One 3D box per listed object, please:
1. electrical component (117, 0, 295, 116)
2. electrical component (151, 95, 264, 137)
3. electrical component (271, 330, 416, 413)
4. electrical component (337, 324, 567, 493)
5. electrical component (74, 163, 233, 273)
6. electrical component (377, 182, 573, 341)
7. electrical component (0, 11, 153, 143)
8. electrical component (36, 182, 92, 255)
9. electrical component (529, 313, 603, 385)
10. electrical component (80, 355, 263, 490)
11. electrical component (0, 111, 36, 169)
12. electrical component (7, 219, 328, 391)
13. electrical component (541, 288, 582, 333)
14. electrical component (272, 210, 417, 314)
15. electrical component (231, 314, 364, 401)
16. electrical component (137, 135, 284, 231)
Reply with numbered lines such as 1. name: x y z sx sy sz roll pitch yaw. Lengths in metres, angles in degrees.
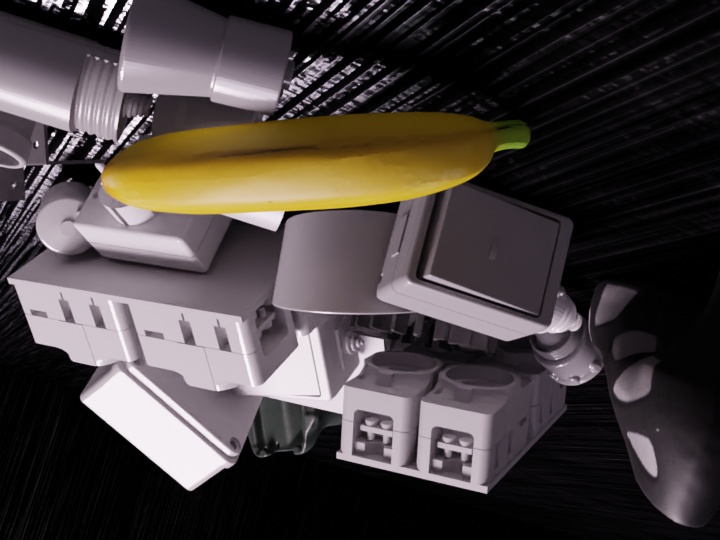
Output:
1. electrical component: -0.059 -0.084 0.424 0.065 0.044 0.044 13 167 -9
2. electrical component: -0.070 -0.066 0.509 0.046 0.040 0.040 8 165 8
3. electrical component: -0.038 0.052 0.833 0.150 0.061 0.089 10 131 19
4. electrical component: 0.074 0.087 0.766 0.105 0.060 0.186 9 -167 25
5. electrical component: -0.134 -0.042 0.655 0.083 0.047 0.075 8 151 26
6. electrical component: 0.066 -0.004 0.556 0.096 0.061 0.061 18 166 -11
7. electrical component: -0.135 -0.086 0.490 0.081 0.043 0.043 17 166 -6
8. electrical component: -0.191 -0.040 0.713 0.040 0.040 0.078 20 -163 -18
9. electrical component: 0.133 0.045 0.717 0.048 0.048 0.062 2 154 43
10. electrical component: -0.128 0.082 0.775 0.056 0.108 0.109 -37 108 28
11. electrical component: -0.186 -0.081 0.556 0.040 0.046 0.040 14 166 4
12. electrical component: -0.119 0.015 0.706 0.186 0.105 0.060 8 124 29
13. electrical component: 0.105 0.019 0.649 0.078 0.040 0.040 25 163 -35
14. electrical component: 0.000 0.000 0.622 0.099 0.064 0.099 3 171 0
15. electrical component: -0.045 0.053 0.750 0.096 0.061 0.061 1 -155 24
16. electrical component: -0.076 -0.053 0.556 0.081 0.043 0.043 18 166 -10
